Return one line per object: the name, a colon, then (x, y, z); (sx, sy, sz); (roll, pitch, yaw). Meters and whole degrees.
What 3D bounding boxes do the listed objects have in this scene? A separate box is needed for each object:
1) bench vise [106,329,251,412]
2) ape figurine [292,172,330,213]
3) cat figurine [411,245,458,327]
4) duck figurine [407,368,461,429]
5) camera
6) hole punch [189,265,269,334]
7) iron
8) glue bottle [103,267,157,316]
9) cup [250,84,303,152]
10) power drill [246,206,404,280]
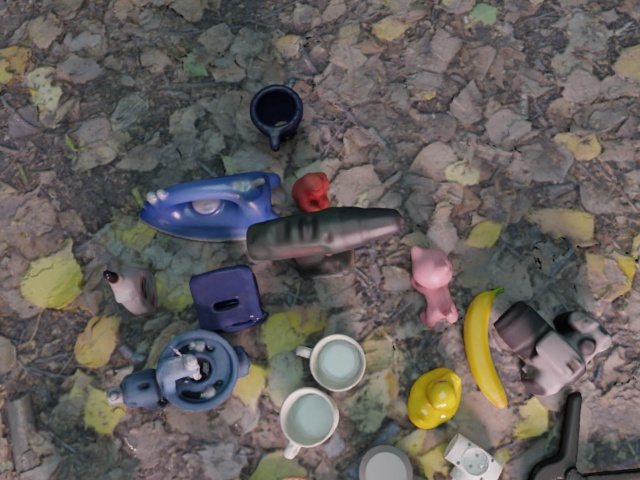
bench vise: (-0.213, 0.211, 0.839); (0.207, 0.220, 0.121); (-34, 76, -6)
ape figurine: (-0.012, -0.085, 0.972); (0.076, 0.092, 0.078); (31, 79, 10)
cat figurine: (0.184, 0.069, 0.910); (0.067, 0.118, 0.128); (-16, 75, -1)
duck figurine: (0.180, 0.244, 0.881); (0.077, 0.086, 0.104); (39, 80, 12)
camera: (0.352, 0.151, 0.889); (0.143, 0.101, 0.136); (-40, 77, -7)
hole punch: (-0.148, 0.098, 0.932); (0.108, 0.091, 0.101); (-13, 75, -1)
iron: (-0.195, -0.065, 0.950); (0.258, 0.141, 0.118); (-6, 75, 1)
glue bottle: (-0.302, 0.073, 0.903); (0.037, 0.173, 0.078); (-12, 75, 0)
cup: (-0.072, -0.199, 1.003); (0.091, 0.095, 0.118); (-1, 75, 3)
power drill: (0.008, 0.003, 0.888); (0.229, 0.208, 0.075); (-7, 75, 1)
